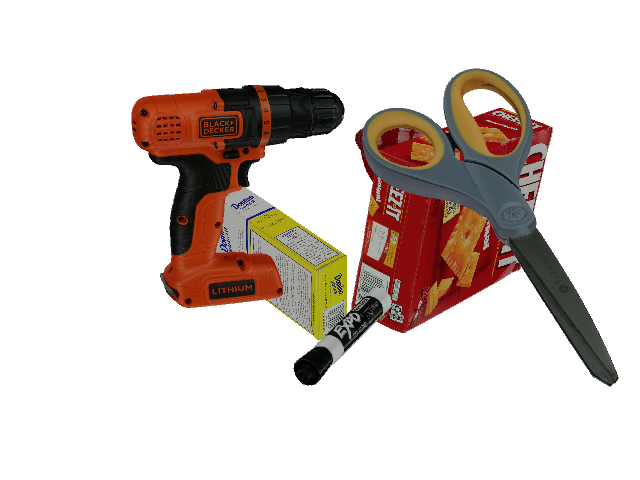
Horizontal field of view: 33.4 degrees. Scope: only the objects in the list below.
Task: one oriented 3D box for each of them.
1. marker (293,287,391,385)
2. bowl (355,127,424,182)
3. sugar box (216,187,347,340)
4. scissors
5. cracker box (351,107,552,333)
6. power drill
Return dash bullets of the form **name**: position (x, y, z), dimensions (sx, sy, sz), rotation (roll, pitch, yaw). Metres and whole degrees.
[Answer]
- **marker**: position (0.015, 0.063, 0.705), dimensions (0.020, 0.020, 0.120), rotation (0, 21, 28)
- **bowl**: position (0.114, -0.080, 1.210), dimensions (0.162, 0.055, 0.162), rotation (8, 26, -4)
- **sugar box**: position (-0.044, 0.019, 1.104), dimensions (0.048, 0.093, 0.176), rotation (-24, 42, -30)
- **scissors**: position (0.071, -0.011, 0.506), dimensions (0.096, 0.201, 0.016), rotation (-7, -42, 6)
- **cracker box**: position (0.129, -0.023, 1.015), dimensions (0.072, 0.164, 0.213), rotation (26, 31, 33)
- **power drill**: position (-0.069, -0.041, 0.922), dimensions (0.184, 0.188, 0.057), rotation (-5, 20, -18)
